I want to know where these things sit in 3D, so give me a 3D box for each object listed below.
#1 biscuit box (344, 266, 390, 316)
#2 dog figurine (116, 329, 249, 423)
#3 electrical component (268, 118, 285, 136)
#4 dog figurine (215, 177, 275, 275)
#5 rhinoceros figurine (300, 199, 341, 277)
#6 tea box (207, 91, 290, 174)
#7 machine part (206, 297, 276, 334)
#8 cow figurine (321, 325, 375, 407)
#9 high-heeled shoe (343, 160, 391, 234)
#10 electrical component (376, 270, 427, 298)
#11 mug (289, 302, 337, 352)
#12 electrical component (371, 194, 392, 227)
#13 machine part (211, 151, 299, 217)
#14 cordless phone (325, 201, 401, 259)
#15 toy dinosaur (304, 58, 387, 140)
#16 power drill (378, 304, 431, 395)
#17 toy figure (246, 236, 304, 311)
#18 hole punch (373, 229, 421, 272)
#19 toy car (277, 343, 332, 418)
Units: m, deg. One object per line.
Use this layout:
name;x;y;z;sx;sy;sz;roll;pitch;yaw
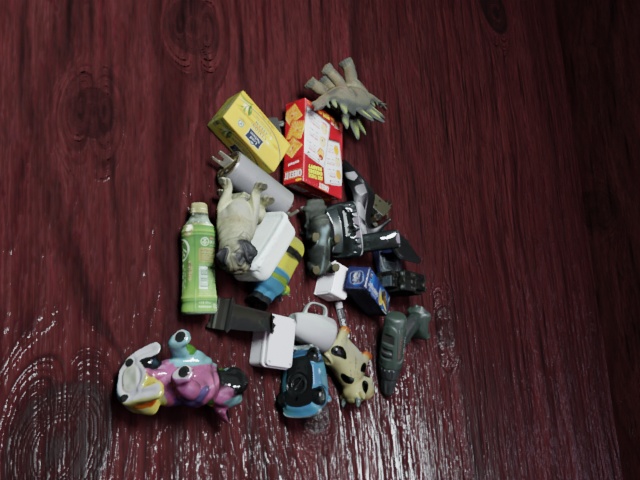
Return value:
biscuit box;0.123;0.133;1.369;0.202;0.063;0.059;52;46;-56
dog figurine;-0.241;0.274;0.991;0.219;0.192;0.109;63;2;-48
electrical component;-0.115;-0.261;1.293;0.094;0.021;0.063;-16;93;-47
dog figurine;-0.167;-0.011;1.099;0.172;0.121;0.190;68;27;-73
rhinoceros figurine;-0.003;-0.004;1.293;0.073;0.112;0.190;-6;99;-18
tea box;-0.158;-0.235;1.212;0.169;0.068;0.098;46;52;-30
machine part;-0.159;0.160;1.112;0.139;0.039;0.084;14;61;-9
cow figurine;0.070;0.318;1.308;0.194;0.086;0.127;53;50;-20
high-heeled shoe;0.085;-0.087;1.450;0.249;0.145;0.086;58;11;18
electrical component;0.210;0.120;1.472;0.134;0.115;0.058;14;68;-43
mug;-0.022;0.196;1.247;0.107;0.081;0.109;22;70;-31
electrical component;0.162;-0.082;1.522;0.078;0.045;0.102;36;49;0
machine part;-0.142;-0.119;1.197;0.243;0.079;0.079;37;57;-35
cordless phone;0.108;-0.031;1.353;0.088;0.184;0.146;49;33;-86
toy dinosaur;0.085;-0.374;1.437;0.198;0.105;0.471;56;31;-5
power drill;0.225;0.282;1.467;0.207;0.086;0.231;-25;121;-44
toy figure;-0.094;0.069;1.194;0.082;0.089;0.180;54;46;-33
hole punch;0.205;0.040;1.518;0.142;0.092;0.116;12;40;-41
toy car;-0.030;0.320;1.207;0.102;0.109;0.161;47;36;-58
